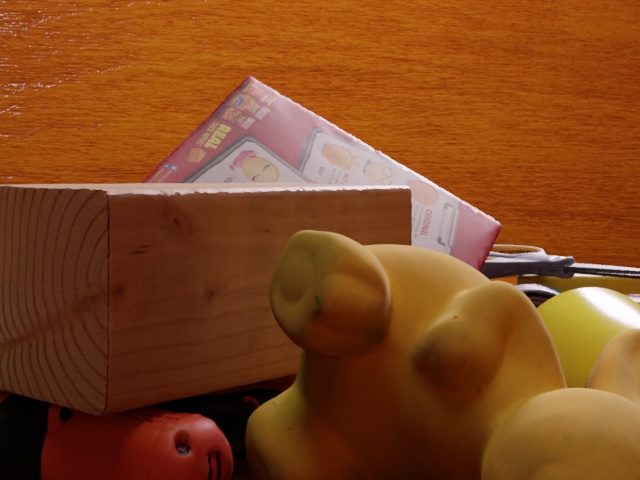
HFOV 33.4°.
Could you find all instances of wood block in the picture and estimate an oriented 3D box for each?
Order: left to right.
[{"bbox_3d":[-0.051,0.018,0.513,0.091,0.090,0.205,5,6,39],"label":"wood block"}]

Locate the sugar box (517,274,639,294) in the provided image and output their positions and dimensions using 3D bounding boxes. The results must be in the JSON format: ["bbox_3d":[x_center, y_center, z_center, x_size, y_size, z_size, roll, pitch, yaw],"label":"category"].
[{"bbox_3d":[0.239,0.070,0.808,0.176,0.093,0.048,0,5,17],"label":"sugar box"}]

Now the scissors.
[{"bbox_3d":[0.152,0.022,0.768,0.096,0.016,0.202,-9,7,-16],"label":"scissors"}]

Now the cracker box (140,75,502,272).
[{"bbox_3d":[-0.005,0.001,0.720,0.214,0.072,0.164,31,44,4],"label":"cracker box"}]

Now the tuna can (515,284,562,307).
[{"bbox_3d":[0.147,0.074,0.743,0.086,0.086,0.033,0,2,10],"label":"tuna can"}]

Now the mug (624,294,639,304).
[{"bbox_3d":[0.180,0.076,0.671,0.117,0.081,0.093,0,0,10],"label":"mug"}]

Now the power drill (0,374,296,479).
[{"bbox_3d":[-0.088,0.090,0.528,0.185,0.057,0.187,4,5,30],"label":"power drill"}]
